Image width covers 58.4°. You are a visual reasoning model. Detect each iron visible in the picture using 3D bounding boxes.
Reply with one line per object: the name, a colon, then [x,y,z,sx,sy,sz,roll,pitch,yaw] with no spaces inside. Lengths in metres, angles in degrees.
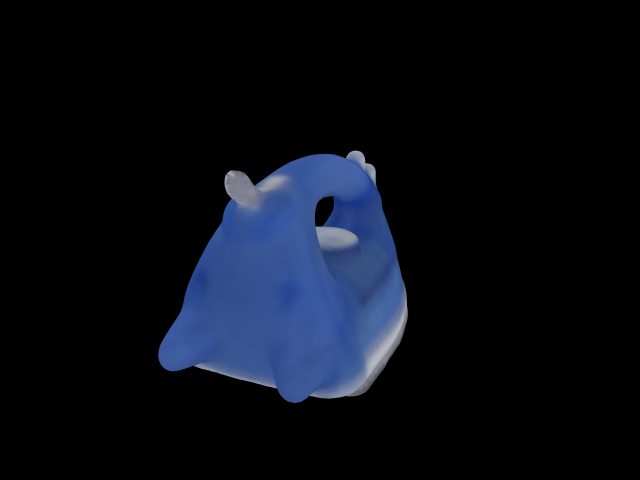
iron: [0.004,0.001,0.400,0.118,0.141,0.259,8,20,23]
